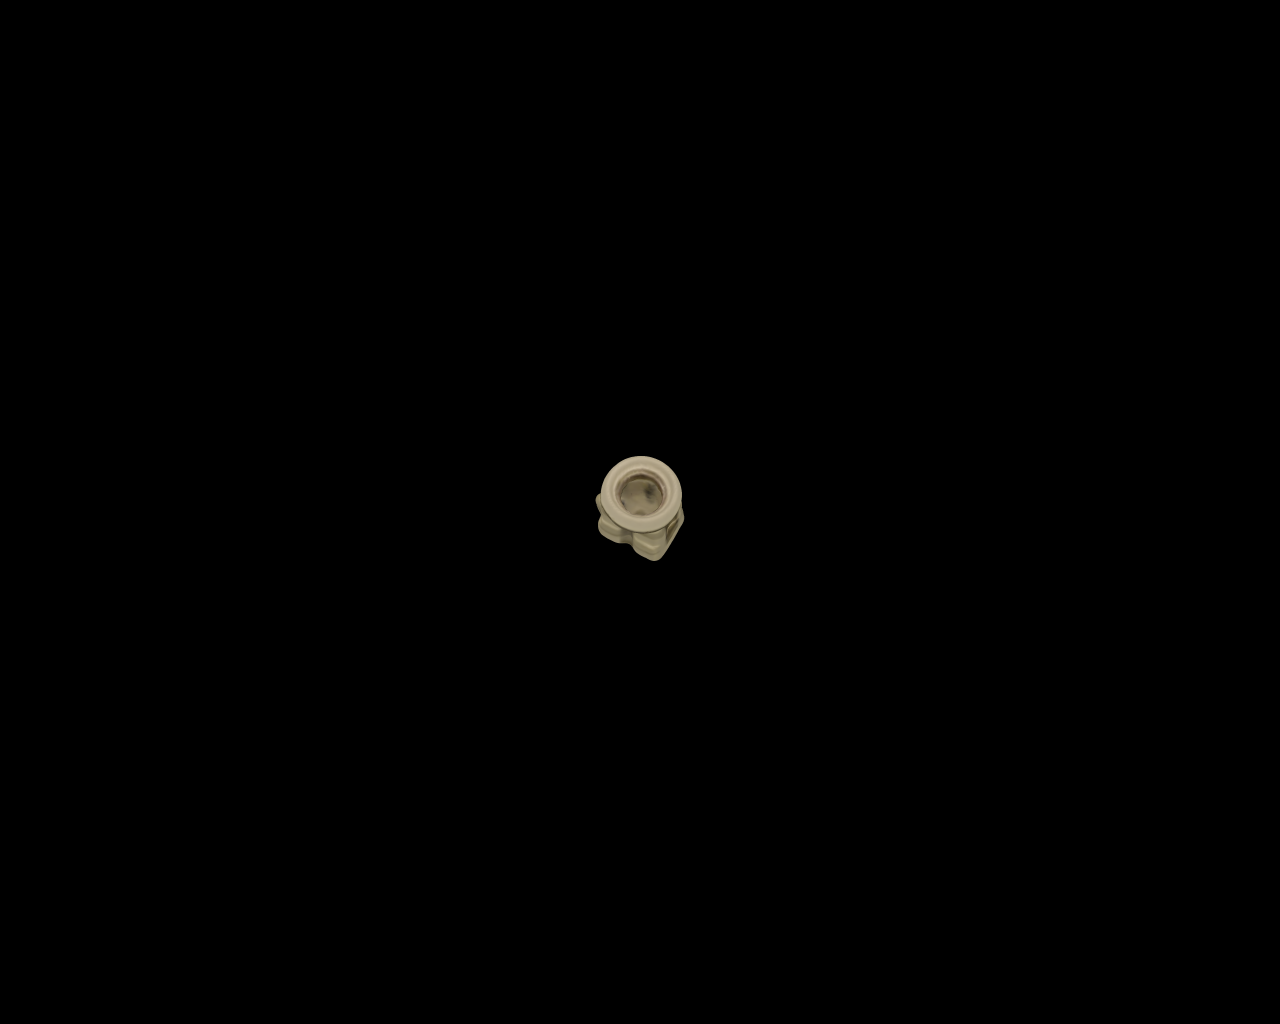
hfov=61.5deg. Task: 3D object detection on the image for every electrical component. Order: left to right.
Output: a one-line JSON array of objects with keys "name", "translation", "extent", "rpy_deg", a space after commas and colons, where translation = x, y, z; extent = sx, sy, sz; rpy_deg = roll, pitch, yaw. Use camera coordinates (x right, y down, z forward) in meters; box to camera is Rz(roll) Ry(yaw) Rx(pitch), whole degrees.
[{"name": "electrical component", "translation": [0.001, -0.003, 0.650], "extent": [0.066, 0.048, 0.055], "rpy_deg": [26, -20, 11]}]
